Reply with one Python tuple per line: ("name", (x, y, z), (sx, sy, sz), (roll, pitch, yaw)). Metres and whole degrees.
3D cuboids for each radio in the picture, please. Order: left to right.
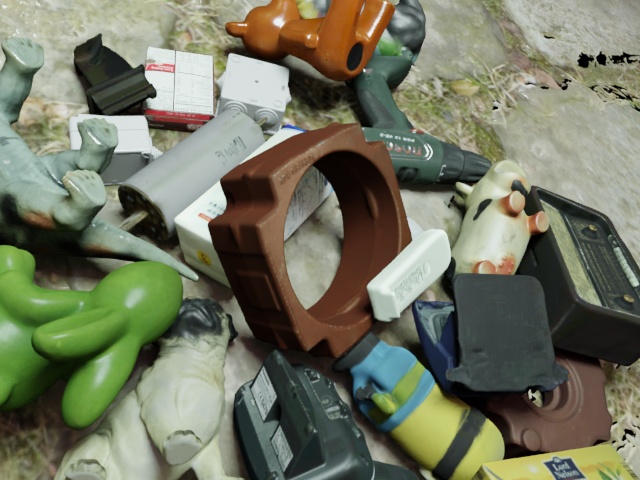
("radio", (0.320, 0.037, 0.663), (0.131, 0.073, 0.230), (18, 39, -8))

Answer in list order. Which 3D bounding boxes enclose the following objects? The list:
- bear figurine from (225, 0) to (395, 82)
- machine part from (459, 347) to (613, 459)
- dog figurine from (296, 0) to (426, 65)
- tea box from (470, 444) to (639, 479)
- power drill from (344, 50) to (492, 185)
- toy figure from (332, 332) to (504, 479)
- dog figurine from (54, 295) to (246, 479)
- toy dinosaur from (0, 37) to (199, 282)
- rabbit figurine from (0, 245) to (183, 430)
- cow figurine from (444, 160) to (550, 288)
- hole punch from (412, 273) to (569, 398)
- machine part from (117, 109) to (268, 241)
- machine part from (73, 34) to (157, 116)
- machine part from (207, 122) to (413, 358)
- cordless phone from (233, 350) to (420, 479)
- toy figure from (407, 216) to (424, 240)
("bear figurine", (-0.020, -0.291, 0.721), (0.196, 0.131, 0.120), (33, 19, 28))
("machine part", (0.242, 0.165, 0.605), (0.179, 0.056, 0.179), (9, 56, -14))
("dog figurine", (0.029, -0.334, 0.814), (0.219, 0.108, 0.191), (-13, 68, -20))
("tea box", (0.210, 0.252, 0.495), (0.169, 0.098, 0.068), (3, 35, -24))
("power drill", (0.117, -0.167, 0.761), (0.232, 0.086, 0.207), (-3, 68, -17))
("toy figure", (0.097, 0.169, 0.534), (0.082, 0.089, 0.180), (-39, 80, -28))
("dog figurine", (-0.152, 0.148, 0.478), (0.172, 0.121, 0.191), (-18, 35, -3))
("toy dinosaur", (-0.304, -0.069, 0.517), (0.405, 0.192, 0.131), (52, 31, 2))
("rabbit figurine", (-0.195, 0.063, 0.429), (0.170, 0.121, 0.159), (-18, 25, -9))
("cow figurine", (0.214, -0.015, 0.676), (0.085, 0.127, 0.195), (33, 70, -20))
("hole punch", (0.162, 0.100, 0.541), (0.142, 0.092, 0.116), (6, 68, -23))
("machine part", (-0.140, -0.078, 0.613), (0.079, 0.079, 0.243), (39, 56, 7))
("machine part", (-0.256, -0.196, 0.647), (0.084, 0.039, 0.139), (-35, 58, -10))
("machine part", (-0.001, -0.002, 0.545), (0.201, 0.087, 0.200), (-37, 117, -37))
("cordless phone", (0.019, 0.190, 0.507), (0.184, 0.088, 0.147), (26, 13, -32))
("toy figure", (0.085, -0.020, 0.668), (0.154, 0.058, 0.064), (55, 20, 19))
